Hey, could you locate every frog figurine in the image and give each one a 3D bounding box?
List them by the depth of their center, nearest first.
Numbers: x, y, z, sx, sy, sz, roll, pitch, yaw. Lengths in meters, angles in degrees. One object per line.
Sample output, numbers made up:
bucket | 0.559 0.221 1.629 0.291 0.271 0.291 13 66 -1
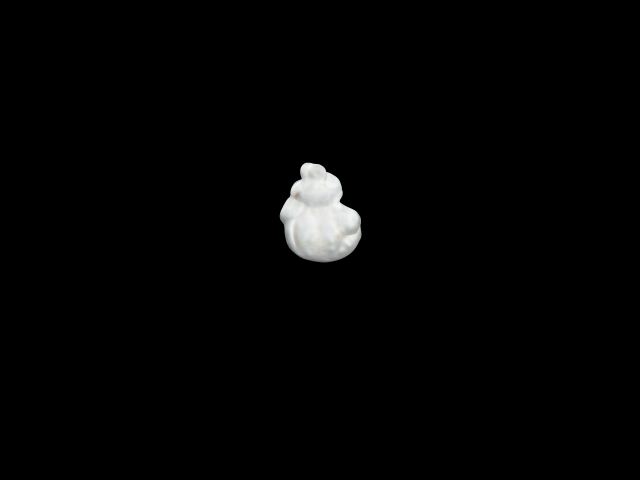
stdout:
frog figurine | 0.003 -0.043 0.850 0.138 0.125 0.155 20 -38 17
